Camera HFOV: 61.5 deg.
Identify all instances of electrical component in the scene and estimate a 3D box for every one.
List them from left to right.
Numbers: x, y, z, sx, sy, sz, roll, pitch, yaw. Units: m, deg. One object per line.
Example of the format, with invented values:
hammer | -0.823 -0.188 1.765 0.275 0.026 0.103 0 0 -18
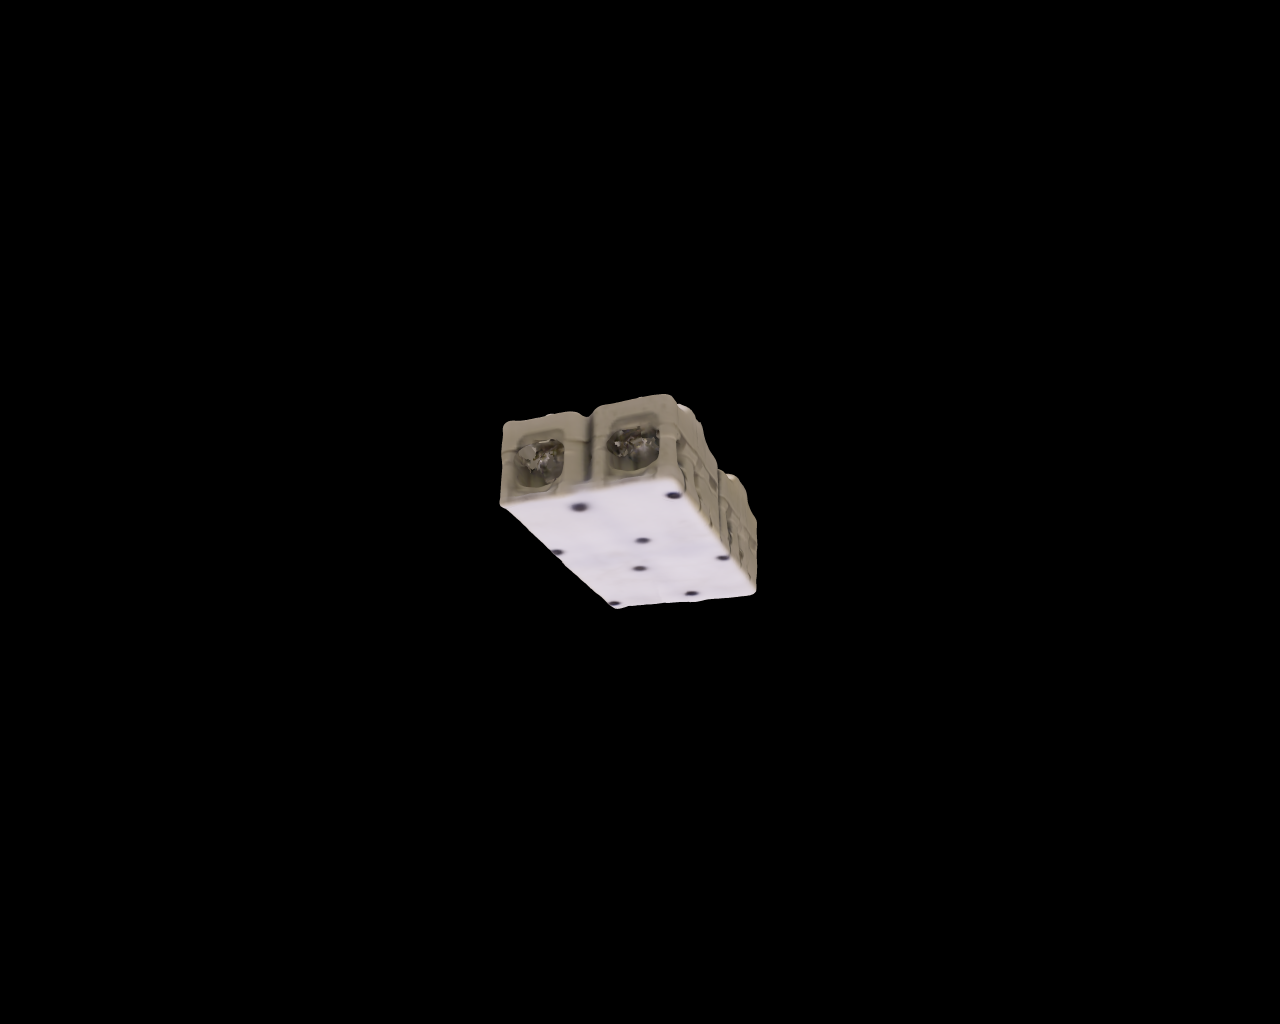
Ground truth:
electrical component | 0.001 -0.003 0.650 0.105 0.060 0.186 -8 -26 18
